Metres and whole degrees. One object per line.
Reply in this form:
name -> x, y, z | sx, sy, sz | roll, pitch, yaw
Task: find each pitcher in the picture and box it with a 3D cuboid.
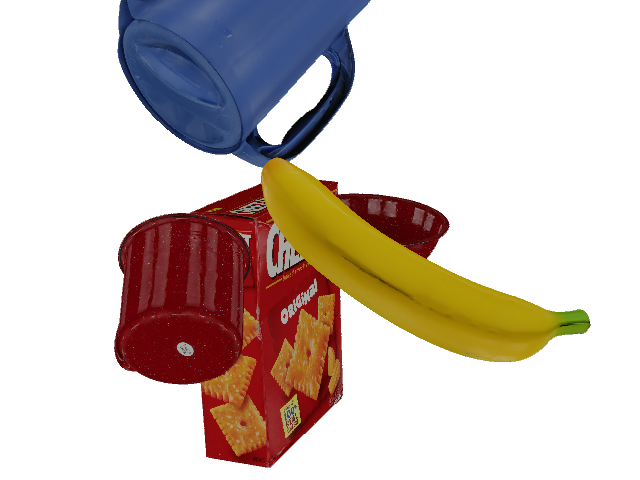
pitcher -> -0.039, -0.187, 0.907 | 0.145, 0.149, 0.242 | 25, 58, 31

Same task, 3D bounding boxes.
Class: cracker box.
cracker box -> -0.039, 0.064, 0.930 | 0.072, 0.214, 0.164 | 5, 16, 24

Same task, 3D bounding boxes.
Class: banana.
banana -> 0.037, 0.013, 0.549 | 0.198, 0.037, 0.069 | 30, 22, 19

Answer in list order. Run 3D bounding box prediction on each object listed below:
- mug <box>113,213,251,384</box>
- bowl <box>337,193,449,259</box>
mug -> -0.101, 0.048, 0.723 | 0.117, 0.081, 0.093 | -34, -51, 29
bowl -> 0.052, 0.001, 1.114 | 0.162, 0.055, 0.162 | 2, 20, -1
